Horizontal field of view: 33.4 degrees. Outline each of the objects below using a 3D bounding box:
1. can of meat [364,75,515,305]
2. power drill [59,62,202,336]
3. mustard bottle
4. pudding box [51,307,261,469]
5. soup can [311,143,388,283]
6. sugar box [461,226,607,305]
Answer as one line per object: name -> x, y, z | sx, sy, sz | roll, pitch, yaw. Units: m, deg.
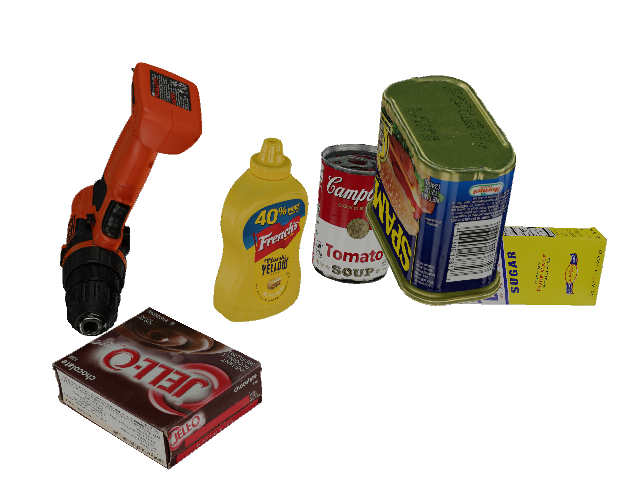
can of meat -> 0.064, -0.030, 0.578 | 0.057, 0.084, 0.102 | -6, 38, -13
power drill -> -0.159, -0.036, 0.868 | 0.057, 0.188, 0.184 | 20, 29, -24
mustard bottle -> -0.057, -0.014, 1.086 | 0.096, 0.192, 0.058 | -15, 36, -35
pudding box -> -0.109, 0.096, 0.718 | 0.114, 0.039, 0.089 | 20, 34, 35
soup can -> 0.029, -0.023, 0.901 | 0.068, 0.102, 0.068 | 5, 24, -2
sugar box -> 0.254, 0.031, 1.306 | 0.176, 0.093, 0.048 | 0, 22, -10
